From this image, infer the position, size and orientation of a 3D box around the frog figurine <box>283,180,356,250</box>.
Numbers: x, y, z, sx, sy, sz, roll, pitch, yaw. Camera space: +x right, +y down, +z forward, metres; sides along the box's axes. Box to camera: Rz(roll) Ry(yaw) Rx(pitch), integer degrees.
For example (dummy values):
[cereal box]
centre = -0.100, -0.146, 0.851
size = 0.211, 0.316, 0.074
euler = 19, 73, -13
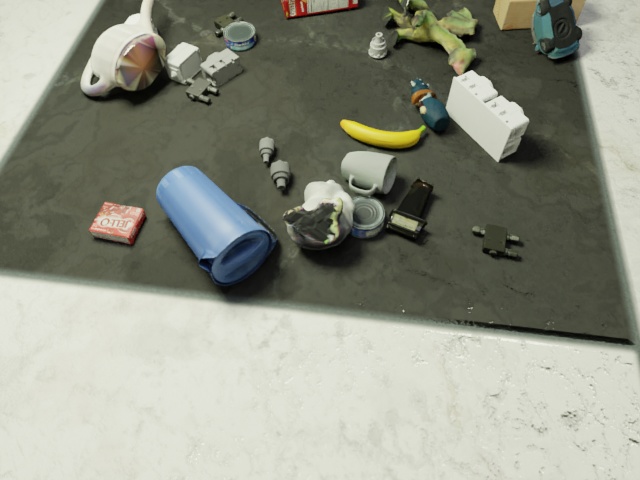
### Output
[frog figurine]
centre = 0.003, -0.052, 1.027
size = 0.136, 0.161, 0.122
euler = -35, 100, 14

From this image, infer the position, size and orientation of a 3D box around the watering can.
[watering can]
centre = -0.461, -0.492, 1.274
size = 0.227, 0.102, 0.349
euler = 29, 82, 35

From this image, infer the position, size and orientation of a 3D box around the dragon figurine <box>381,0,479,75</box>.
[dragon figurine]
centre = 0.307, -0.600, 1.389
size = 0.243, 0.119, 0.419
euler = 2, 57, -18
